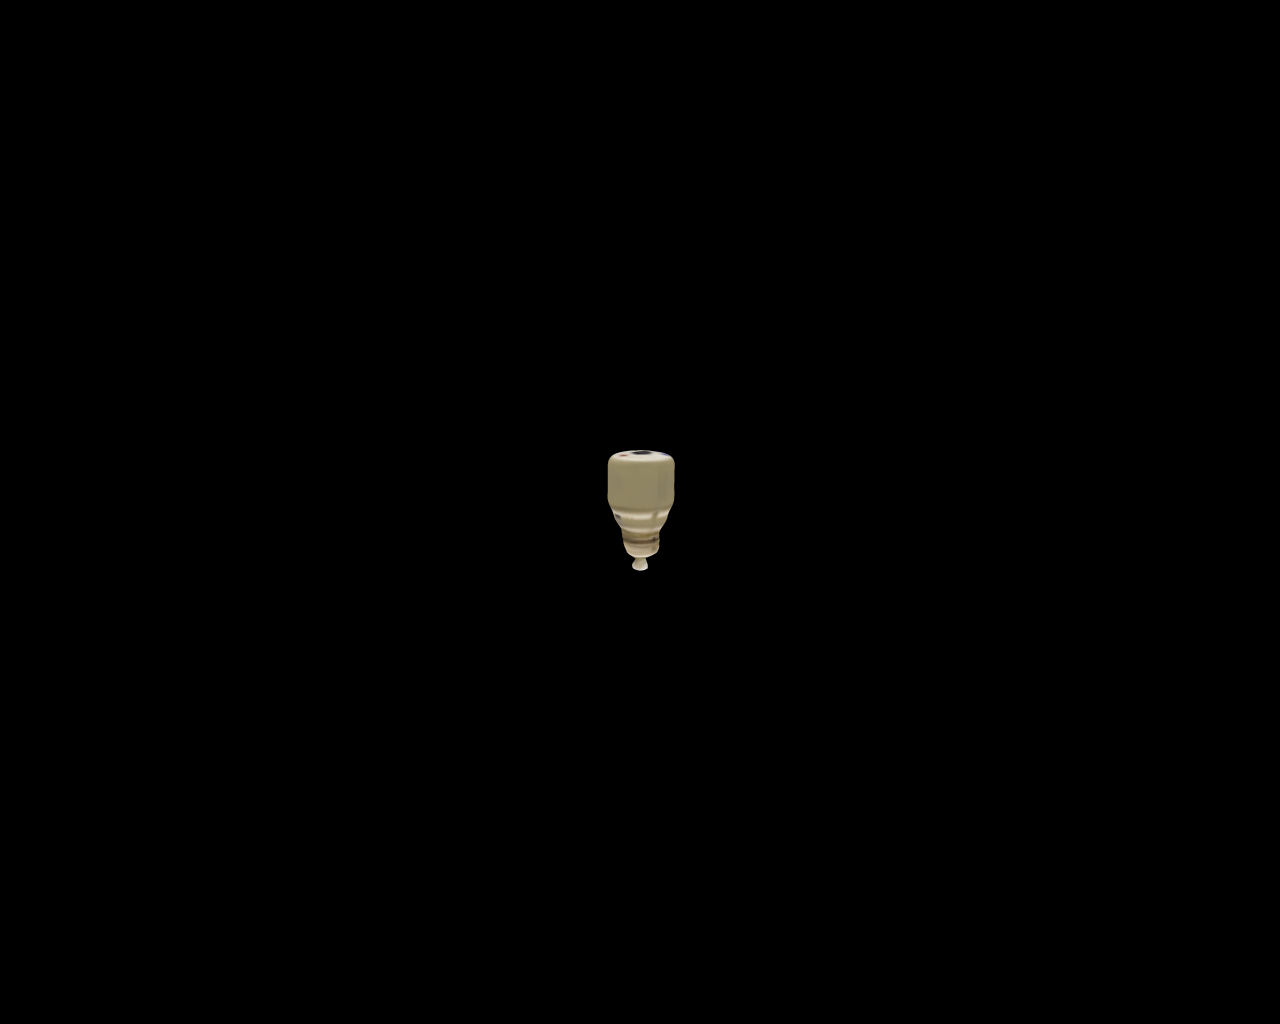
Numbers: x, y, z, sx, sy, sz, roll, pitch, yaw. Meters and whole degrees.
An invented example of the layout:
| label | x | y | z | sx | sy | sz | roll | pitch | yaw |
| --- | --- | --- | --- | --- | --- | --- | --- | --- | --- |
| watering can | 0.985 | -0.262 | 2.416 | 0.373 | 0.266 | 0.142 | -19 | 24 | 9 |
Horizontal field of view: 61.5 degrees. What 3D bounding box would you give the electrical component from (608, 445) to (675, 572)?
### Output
| label | x | y | z | sx | sy | sz | roll | pitch | yaw |
| --- | --- | --- | --- | --- | --- | --- | --- | --- | --- |
| electrical component | 0.001 | -0.003 | 0.650 | 0.040 | 0.078 | 0.040 | 0 | 13 | 0 |
